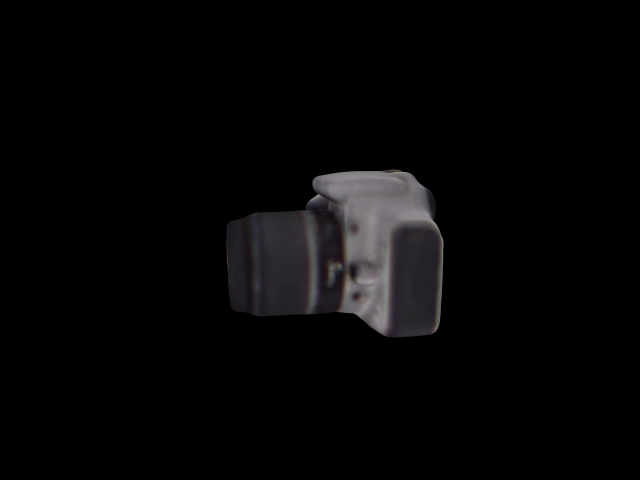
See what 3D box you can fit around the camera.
[{"bbox_3d":[0.004,0.001,0.400,0.137,0.101,0.143,-2,11,-11],"label":"camera"}]
